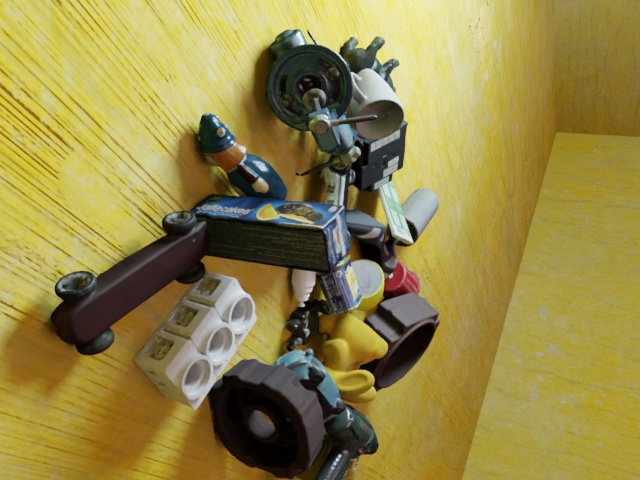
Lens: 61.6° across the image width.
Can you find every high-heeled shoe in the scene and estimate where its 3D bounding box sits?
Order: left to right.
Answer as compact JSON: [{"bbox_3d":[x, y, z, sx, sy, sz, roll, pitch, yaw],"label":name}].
[{"bbox_3d":[0.089,0.023,1.083,0.248,0.086,0.145,7,111,-52],"label":"high-heeled shoe"}]

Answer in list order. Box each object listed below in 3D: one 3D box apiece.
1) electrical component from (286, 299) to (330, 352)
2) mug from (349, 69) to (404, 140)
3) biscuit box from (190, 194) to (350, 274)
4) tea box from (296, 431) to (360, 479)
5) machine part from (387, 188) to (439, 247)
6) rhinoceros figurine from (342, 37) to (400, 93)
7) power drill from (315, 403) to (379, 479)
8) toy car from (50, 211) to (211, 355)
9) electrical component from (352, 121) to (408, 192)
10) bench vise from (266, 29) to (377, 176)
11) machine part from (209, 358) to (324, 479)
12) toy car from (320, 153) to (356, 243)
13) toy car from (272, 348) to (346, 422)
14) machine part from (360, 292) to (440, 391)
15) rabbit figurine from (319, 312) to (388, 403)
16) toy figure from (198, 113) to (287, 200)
[{"bbox_3d":[-0.020,0.144,0.946,0.102,0.045,0.078,-27,121,-54],"label":"electrical component"},{"bbox_3d":[0.076,-0.233,0.878,0.109,0.081,0.107,26,36,-37],"label":"mug"},{"bbox_3d":[-0.067,-0.012,0.653,0.059,0.203,0.062,-47,136,-48],"label":"biscuit box"},{"bbox_3d":[0.019,0.433,1.083,0.169,0.068,0.098,39,65,-55],"label":"tea box"},{"bbox_3d":[0.220,-0.055,1.257,0.243,0.079,0.079,-47,137,-50],"label":"machine part"},{"bbox_3d":[0.097,-0.284,0.982,0.190,0.073,0.112,42,62,-56],"label":"rhinoceros figurine"},{"bbox_3d":[0.041,0.412,0.970,0.207,0.086,0.231,-55,143,-29],"label":"power drill"},{"bbox_3d":[-0.201,0.039,0.590,0.202,0.053,0.089,-43,139,-41],"label":"toy car"},{"bbox_3d":[0.099,-0.154,0.992,0.115,0.058,0.134,-27,141,-26],"label":"electrical component"},{"bbox_3d":[0.000,-0.176,0.755,0.241,0.129,0.223,-100,173,-59],"label":"bench vise"},{"bbox_3d":[-0.075,0.252,0.766,0.056,0.180,0.179,-38,131,-53],"label":"machine part"},{"bbox_3d":[0.026,-0.065,0.913,0.073,0.056,0.201,56,38,-72],"label":"toy car"},{"bbox_3d":[-0.030,0.236,0.891,0.109,0.103,0.161,-34,125,7],"label":"toy car"},{"bbox_3d":[0.157,0.222,1.155,0.201,0.087,0.201,-8,127,-47],"label":"machine part"},{"bbox_3d":[0.037,0.235,0.996,0.173,0.163,0.121,-44,150,-21],"label":"rabbit figurine"},{"bbox_3d":[-0.104,-0.098,0.693,0.154,0.064,0.058,44,66,-35],"label":"toy figure"}]
